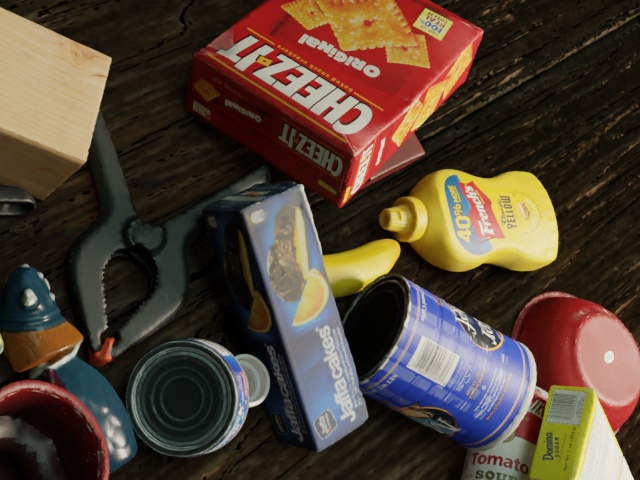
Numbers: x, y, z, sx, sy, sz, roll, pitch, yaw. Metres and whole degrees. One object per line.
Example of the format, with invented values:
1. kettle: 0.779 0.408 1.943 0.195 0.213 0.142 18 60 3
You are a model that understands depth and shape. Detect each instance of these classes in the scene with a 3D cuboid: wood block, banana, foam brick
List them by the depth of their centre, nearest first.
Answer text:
1. wood block: -0.263 -0.114 0.736 0.205 0.090 0.091 22 62 -27
2. banana: -0.008 0.018 0.896 0.197 0.037 0.069 10 68 -32
3. foam brick: 0.044 -0.079 0.961 0.078 0.051 0.053 -27 88 -39

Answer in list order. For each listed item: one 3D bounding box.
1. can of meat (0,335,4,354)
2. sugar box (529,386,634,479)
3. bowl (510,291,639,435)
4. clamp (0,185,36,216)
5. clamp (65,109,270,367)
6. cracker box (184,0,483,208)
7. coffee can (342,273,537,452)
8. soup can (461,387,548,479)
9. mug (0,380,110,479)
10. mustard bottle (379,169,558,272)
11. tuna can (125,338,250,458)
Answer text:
1. can of meat: -0.253 0.084 0.662 0.057 0.102 0.083 49 50 -11
2. sugar box: 0.235 0.214 0.942 0.176 0.048 0.093 60 43 -43
3. bowl: 0.261 0.121 1.035 0.161 0.055 0.162 13 66 -31
4. clamp: -0.279 -0.026 0.725 0.171 0.039 0.120 38 42 -14
5. clamp: -0.144 -0.008 0.810 0.164 0.036 0.210 28 63 -11
6. cracker box: 0.016 -0.147 0.912 0.164 0.072 0.213 33 51 15
7. coffee can: 0.095 0.103 0.895 0.140 0.103 0.102 29 58 -23
8. soup can: 0.163 0.183 0.934 0.068 0.069 0.102 32 57 -22
9. mug: -0.185 0.155 0.676 0.117 0.082 0.093 41 35 -18
10. mustard bottle: 0.135 -0.019 0.997 0.191 0.058 0.096 0 72 -35
11. tuna can: -0.096 0.114 0.771 0.086 0.033 0.086 -1 84 9
